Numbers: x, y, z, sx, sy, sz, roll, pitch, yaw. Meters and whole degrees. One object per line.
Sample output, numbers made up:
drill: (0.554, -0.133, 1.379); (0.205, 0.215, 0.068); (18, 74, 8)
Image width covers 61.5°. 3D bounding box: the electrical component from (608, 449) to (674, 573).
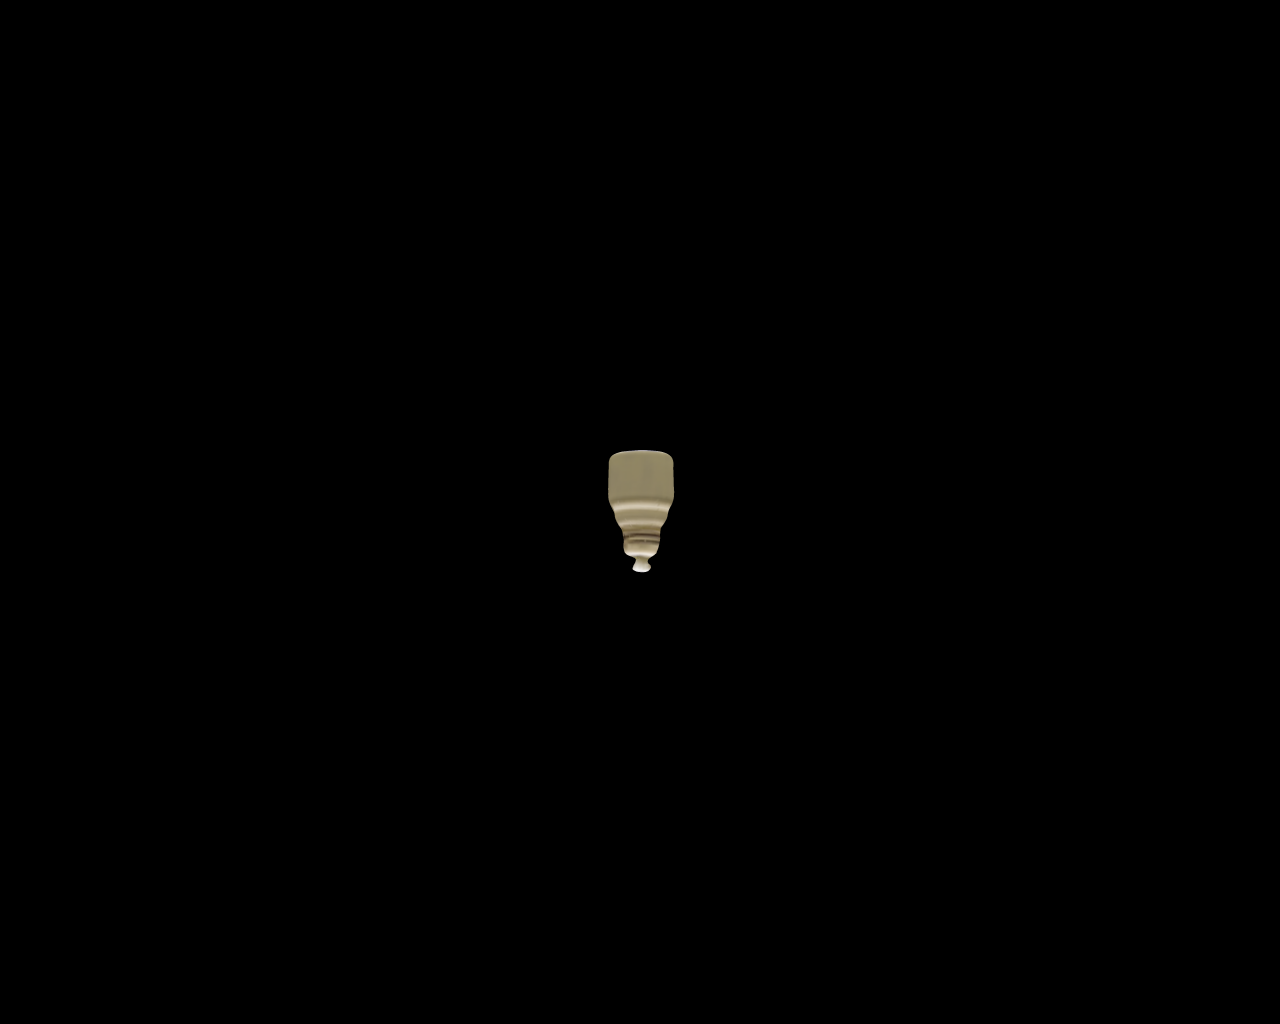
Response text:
electrical component: (0.001, -0.003, 0.650); (0.040, 0.078, 0.040); (0, -9, 0)
